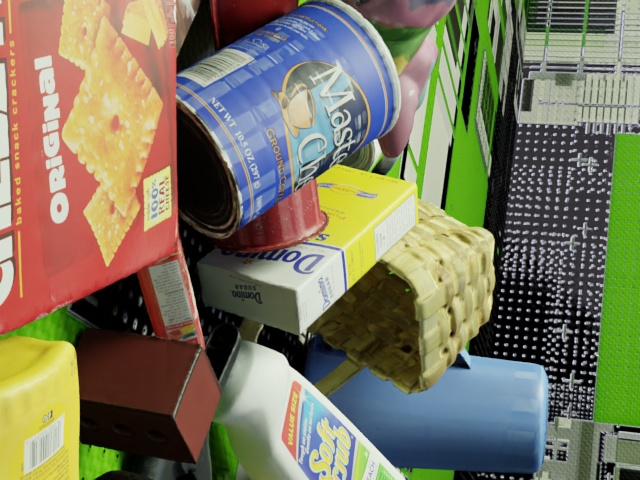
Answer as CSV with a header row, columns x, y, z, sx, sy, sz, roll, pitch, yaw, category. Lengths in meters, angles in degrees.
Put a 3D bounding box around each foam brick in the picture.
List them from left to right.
x,y,z,sx,sy,sz,roll,pitch,yaw,category
-0.105,0.090,0.618,0.053,0.078,0.051,75,28,-48,foam brick

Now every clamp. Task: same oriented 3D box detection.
x,y,z,sx,sy,sz,roll,pitch,yaw,category
-0.094,0.135,0.726,0.120,0.039,0.171,-13,111,-53,clamp

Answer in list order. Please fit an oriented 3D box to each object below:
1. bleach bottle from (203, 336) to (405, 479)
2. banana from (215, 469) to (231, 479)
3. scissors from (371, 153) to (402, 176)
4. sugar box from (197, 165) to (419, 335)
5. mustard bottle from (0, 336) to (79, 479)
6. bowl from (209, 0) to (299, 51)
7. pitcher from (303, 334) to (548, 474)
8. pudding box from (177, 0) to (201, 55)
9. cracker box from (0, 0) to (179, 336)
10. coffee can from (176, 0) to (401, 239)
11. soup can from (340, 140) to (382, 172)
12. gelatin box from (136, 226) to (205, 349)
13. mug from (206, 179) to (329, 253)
x,y,z,sx,sy,sz,roll,pitch,yaw,category
-0.020,0.168,0.839,0.250,0.068,0.102,49,50,-31,bleach bottle
-0.095,0.267,0.788,0.069,0.037,0.197,60,31,-31,banana
0.048,-0.050,1.158,0.096,0.016,0.202,-56,180,-22,scissors
-0.005,0.001,0.833,0.175,0.093,0.048,-39,134,-45,sugar box
-0.150,0.149,0.508,0.096,0.058,0.192,-38,130,-68,mustard bottle
-0.043,-0.200,0.730,0.162,0.055,0.162,3,87,-89,bowl
0.102,0.160,1.067,0.149,0.243,0.145,72,24,-67,pitcher
-0.105,-0.166,0.618,0.113,0.039,0.090,79,20,-46,pudding box
-0.136,-0.053,0.480,0.213,0.072,0.164,-33,126,-70,cracker box
-0.033,-0.079,0.676,0.140,0.103,0.103,-35,135,-29,coffee can
0.035,-0.107,1.083,0.102,0.068,0.068,-54,145,-61,soup can
-0.096,0.016,0.652,0.089,0.030,0.073,-114,-168,-55,gelatin box
-0.037,-0.050,0.791,0.117,0.093,0.081,-33,123,-47,mug
